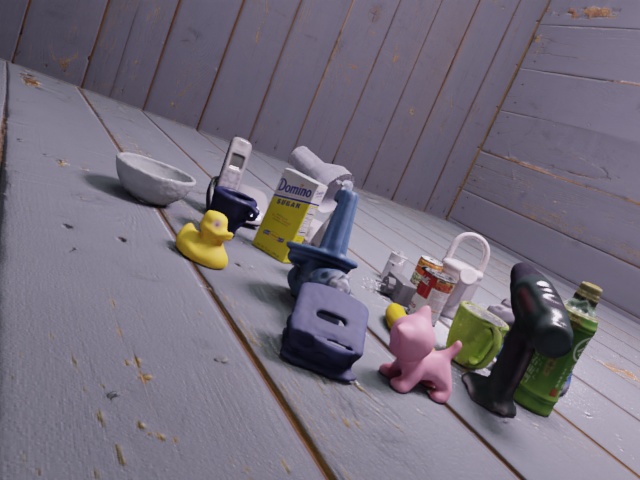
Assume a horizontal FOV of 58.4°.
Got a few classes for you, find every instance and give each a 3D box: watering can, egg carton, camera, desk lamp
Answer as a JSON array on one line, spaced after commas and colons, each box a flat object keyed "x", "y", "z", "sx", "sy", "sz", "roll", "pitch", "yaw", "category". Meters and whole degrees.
[{"x": 0.319, "y": 0.078, "z": 1.293, "sx": 0.101, "sy": 0.194, "sz": 0.172, "roll": 19, "pitch": 12, "yaw": -19, "category": "watering can"}, {"x": -0.018, "y": -0.006, "z": 1.336, "sx": 0.107, "sy": 0.069, "sz": 0.151, "roll": 26, "pitch": 11, "yaw": 15, "category": "egg carton"}, {"x": 0.438, "y": 0.192, "z": 1.242, "sx": 0.136, "sy": 0.101, "sz": 0.144, "roll": 31, "pitch": 14, "yaw": 37, "category": "camera"}, {"x": -0.037, "y": -0.116, "z": 1.437, "sx": 0.202, "sy": 0.213, "sz": 0.118, "roll": 30, "pitch": 13, "yaw": 31, "category": "desk lamp"}]

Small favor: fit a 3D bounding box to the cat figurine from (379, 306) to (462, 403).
[{"x": 0.140, "y": 0.151, "z": 0.791, "sx": 0.128, "sy": 0.118, "sz": 0.067, "roll": 18, "pitch": 12, "yaw": -23, "category": "cat figurine"}]

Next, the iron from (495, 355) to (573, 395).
[{"x": 0.441, "y": 0.203, "z": 1.087, "sx": 0.118, "sy": 0.141, "sz": 0.259, "roll": 32, "pitch": 14, "yaw": 39, "category": "iron"}]

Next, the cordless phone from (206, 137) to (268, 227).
[{"x": -0.173, "y": -0.131, "z": 1.312, "sx": 0.148, "sy": 0.185, "sz": 0.094, "roll": 16, "pitch": 13, "yaw": -33, "category": "cordless phone"}]

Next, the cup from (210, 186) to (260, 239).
[{"x": -0.172, "y": -0.044, "z": 1.137, "sx": 0.117, "sy": 0.095, "sz": 0.092, "roll": 30, "pitch": 13, "yaw": 33, "category": "cup"}]

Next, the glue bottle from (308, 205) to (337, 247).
[{"x": 0.010, "y": 0.004, "z": 1.075, "sx": 0.037, "sy": 0.173, "sz": 0.078, "roll": 17, "pitch": 12, "yaw": -26, "category": "glue bottle"}]

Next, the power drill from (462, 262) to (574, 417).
[{"x": 0.300, "y": 0.150, "z": 0.878, "sx": 0.075, "sy": 0.208, "sz": 0.229, "roll": 22, "pitch": 11, "yaw": -4, "category": "power drill"}]

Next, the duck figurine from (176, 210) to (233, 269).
[{"x": -0.189, "y": -0.009, "z": 0.965, "sx": 0.104, "sy": 0.086, "sz": 0.078, "roll": 29, "pitch": 13, "yaw": 28, "category": "duck figurine"}]

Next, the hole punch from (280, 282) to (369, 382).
[{"x": 0.010, "y": 0.118, "z": 0.752, "sx": 0.109, "sy": 0.091, "sz": 0.101, "roll": 22, "pitch": 11, "yaw": -6, "category": "hole punch"}]

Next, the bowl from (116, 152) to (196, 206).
[{"x": -0.346, "y": -0.117, "z": 1.183, "sx": 0.167, "sy": 0.075, "sz": 0.167, "roll": 22, "pitch": 11, "yaw": -4, "category": "bowl"}]

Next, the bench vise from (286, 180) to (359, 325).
[{"x": 0.027, "y": 0.023, "z": 0.901, "sx": 0.122, "sy": 0.220, "sz": 0.206, "roll": 15, "pitch": 14, "yaw": -35, "category": "bench vise"}]
